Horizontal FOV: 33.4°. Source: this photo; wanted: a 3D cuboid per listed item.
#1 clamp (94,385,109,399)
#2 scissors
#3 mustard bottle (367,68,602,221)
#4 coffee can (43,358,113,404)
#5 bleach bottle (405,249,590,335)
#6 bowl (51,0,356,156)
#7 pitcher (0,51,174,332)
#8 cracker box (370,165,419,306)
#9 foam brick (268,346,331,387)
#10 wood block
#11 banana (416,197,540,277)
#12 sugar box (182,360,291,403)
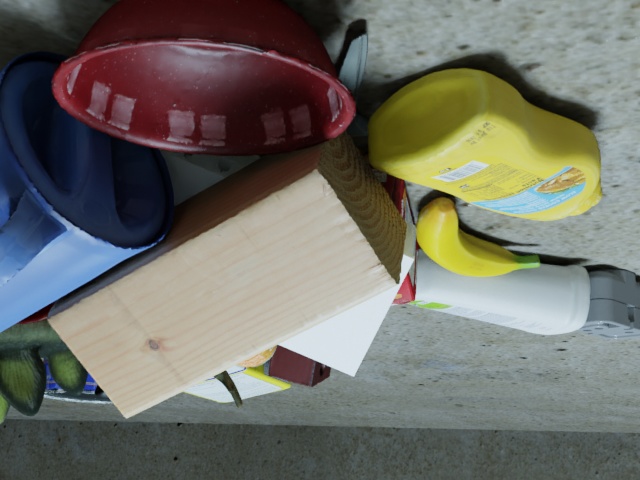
[{"bbox_3d":[-0.184,0.082,1.112,0.036,0.164,0.209,-19,165,27],"label":"clamp"},{"bbox_3d":[-0.004,-0.085,0.682,0.096,0.016,0.201,0,165,10],"label":"scissors"},{"bbox_3d":[0.127,-0.052,0.698,0.191,0.058,0.096,17,151,-42],"label":"mustard bottle"},{"bbox_3d":[-0.259,0.110,1.212,0.103,0.140,0.103,3,165,1],"label":"coffee can"},{"bbox_3d":[0.130,0.042,1.043,0.250,0.068,0.103,10,166,-18],"label":"bleach bottle"},{"bbox_3d":[-0.060,-0.096,0.576,0.162,0.055,0.162,3,165,1],"label":"bowl"},{"bbox_3d":[-0.221,0.005,0.660,0.243,0.145,0.149,-32,159,26],"label":"pitcher"},{"bbox_3d":[-0.006,0.001,0.894,0.164,0.072,0.213,0,165,9],"label":"cracker box"},{"bbox_3d":[-0.016,0.107,1.108,0.051,0.078,0.053,13,-170,19],"label":"foam brick"},{"bbox_3d":[-0.057,0.019,0.679,0.206,0.090,0.091,-27,109,20],"label":"wood block"},{"bbox_3d":[0.126,0.000,0.945,0.070,0.037,0.197,-26,154,26],"label":"banana"},{"bbox_3d":[-0.108,0.128,1.101,0.093,0.048,0.176,-15,156,18],"label":"sugar box"}]
